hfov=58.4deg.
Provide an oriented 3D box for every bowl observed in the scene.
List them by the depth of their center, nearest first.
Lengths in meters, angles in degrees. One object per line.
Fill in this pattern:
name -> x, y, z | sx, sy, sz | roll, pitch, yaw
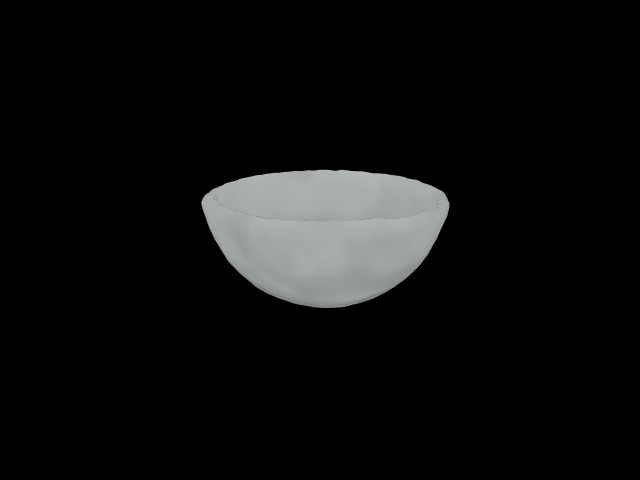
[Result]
bowl -> 0.004, 0.001, 0.400 | 0.167, 0.075, 0.167 | 0, 18, 0
